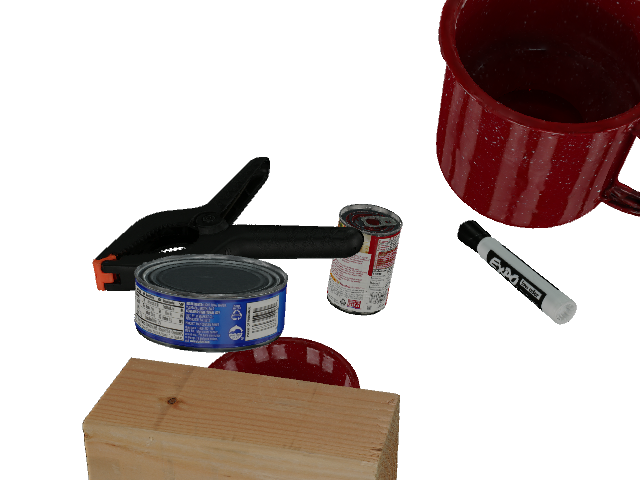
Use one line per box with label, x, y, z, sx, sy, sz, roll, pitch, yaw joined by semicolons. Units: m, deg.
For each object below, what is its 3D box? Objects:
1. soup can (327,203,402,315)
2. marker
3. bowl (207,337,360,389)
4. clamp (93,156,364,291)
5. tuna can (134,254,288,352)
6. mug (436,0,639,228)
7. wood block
soup can;0.046;0.021;1.147;0.068;0.102;0.068;7;27;-4
marker;0.136;0.019;0.758;0.020;0.020;0.121;0;29;-32
bowl;-0.040;0.166;1.017;0.162;0.055;0.162;-5;37;3
clamp;-0.091;-0.009;0.888;0.209;0.036;0.165;-16;35;-20
tuna can;-0.062;0.034;0.600;0.086;0.034;0.086;3;13;-1
mug;0.101;-0.051;0.438;0.117;0.093;0.081;36;-24;19
wood block;-0.053;0.155;0.764;0.206;0.090;0.090;6;27;13
